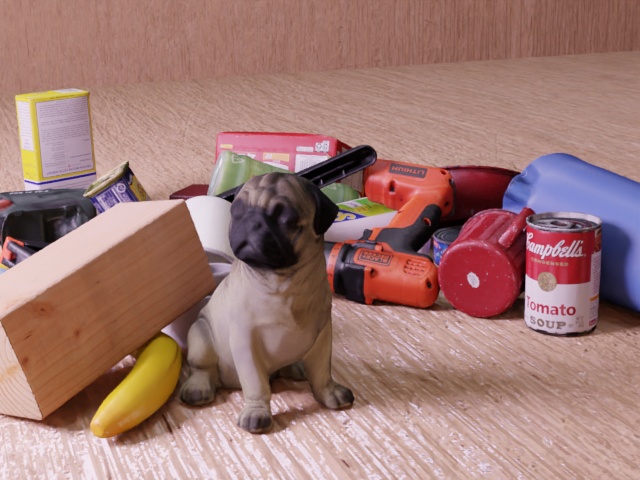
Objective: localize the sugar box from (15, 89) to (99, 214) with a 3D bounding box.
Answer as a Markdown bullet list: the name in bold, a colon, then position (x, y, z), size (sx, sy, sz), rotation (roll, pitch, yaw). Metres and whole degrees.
- **sugar box**: position (-0.348, -0.109, 1.422), size (0.093, 0.176, 0.048), rotation (-15, 22, -42)

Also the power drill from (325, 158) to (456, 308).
- **power drill**: position (0.055, -0.010, 1.124), size (0.185, 0.057, 0.187), rotation (12, 44, 17)

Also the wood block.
- **wood block**: position (-0.193, 0.050, 0.876), size (0.091, 0.090, 0.205), rotation (0, 26, 39)

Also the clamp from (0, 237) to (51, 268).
- **clamp**: position (-0.228, 0.040, 1.047), size (0.171, 0.039, 0.120), rotation (15, 8, -18)

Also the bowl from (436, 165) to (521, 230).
- **bowl**: position (0.176, -0.039, 1.271), size (0.162, 0.055, 0.162), rotation (3, -15, 1)

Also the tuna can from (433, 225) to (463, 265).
- **tuna can**: position (0.171, 0.009, 1.201), size (0.086, 0.034, 0.086), rotation (-1, 15, 0)

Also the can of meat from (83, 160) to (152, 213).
- **can of meat**: position (-0.240, -0.044, 1.318), size (0.057, 0.084, 0.102), rotation (-33, 14, 4)

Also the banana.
- **banana**: position (-0.145, 0.110, 0.866), size (0.069, 0.037, 0.198), rotation (-24, 15, -2)

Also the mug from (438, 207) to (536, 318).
- **mug**: position (0.171, 0.017, 1.035), size (0.093, 0.117, 0.081), rotation (40, 32, 9)

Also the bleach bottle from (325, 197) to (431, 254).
- **bleach bottle**: position (-0.008, 0.001, 1.201), size (0.250, 0.068, 0.103), rotation (-11, 21, -22)

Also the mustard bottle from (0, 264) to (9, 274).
- **mustard bottle**: position (-0.324, 0.060, 1.017), size (0.096, 0.058, 0.192), rotation (-1, 15, -7)

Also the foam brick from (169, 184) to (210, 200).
- **foam brick**: position (-0.156, -0.040, 1.385), size (0.051, 0.053, 0.078), rotation (4, 16, 18)

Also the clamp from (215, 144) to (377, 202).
- **clamp**: position (-0.055, -0.039, 1.149), size (0.210, 0.036, 0.164), rotation (-11, 25, 33)

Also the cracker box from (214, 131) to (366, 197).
- **cracker box**: position (-0.030, -0.098, 1.444), size (0.164, 0.072, 0.213), rotation (4, -1, 16)

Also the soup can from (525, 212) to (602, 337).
- **soup can**: position (0.224, 0.030, 0.985), size (0.068, 0.102, 0.068), rotation (-1, 15, 0)

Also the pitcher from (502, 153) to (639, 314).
- **pitcher**: position (0.306, 0.006, 1.054), size (0.149, 0.145, 0.243), rotation (-21, 25, -21)
